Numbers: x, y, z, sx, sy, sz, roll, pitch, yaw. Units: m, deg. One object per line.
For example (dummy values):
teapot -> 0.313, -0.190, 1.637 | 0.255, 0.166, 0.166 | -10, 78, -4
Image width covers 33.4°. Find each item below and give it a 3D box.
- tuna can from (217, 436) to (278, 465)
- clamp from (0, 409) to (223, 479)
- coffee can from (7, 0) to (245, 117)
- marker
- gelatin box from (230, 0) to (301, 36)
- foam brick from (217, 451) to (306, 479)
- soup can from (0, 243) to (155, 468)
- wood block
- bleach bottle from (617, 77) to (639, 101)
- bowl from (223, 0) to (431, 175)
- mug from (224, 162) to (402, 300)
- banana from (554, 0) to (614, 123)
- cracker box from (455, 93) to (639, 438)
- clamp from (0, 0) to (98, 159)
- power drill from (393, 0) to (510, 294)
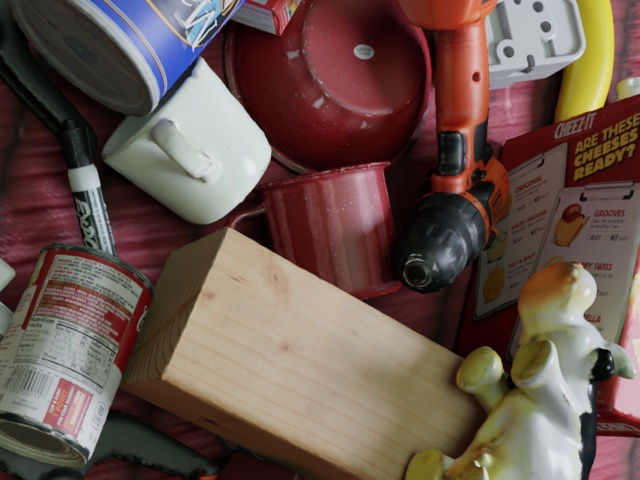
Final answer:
tuna can -> -0.024, 0.103, 0.674 | 0.086, 0.034, 0.086 | 5, 78, -26
clamp -> -0.154, 0.156, 0.599 | 0.209, 0.036, 0.164 | 7, 79, -28
coffee can -> -0.094, -0.156, 0.611 | 0.102, 0.103, 0.140 | 42, 69, -13
marker -> -0.135, -0.013, 0.634 | 0.020, 0.020, 0.121 | -17, 103, -28
gelatin box -> -0.050, -0.180, 0.695 | 0.089, 0.030, 0.073 | 21, 67, 17
foam brick -> -0.026, 0.169, 0.635 | 0.078, 0.053, 0.051 | 50, 61, -42
soup can -> -0.137, 0.062, 0.573 | 0.068, 0.069, 0.102 | 28, 60, -19
wood block -> 0.000, 0.086, 0.616 | 0.206, 0.091, 0.090 | 30, 69, -20
bleach bottle -> 0.234, -0.004, 0.806 | 0.102, 0.068, 0.251 | 11, 74, -25
bowl -> 0.018, -0.122, 0.726 | 0.161, 0.055, 0.162 | 5, 78, -25
mug -> -0.004, 0.001, 0.675 | 0.117, 0.093, 0.081 | -11, 90, -22
banana -> 0.197, -0.168, 0.835 | 0.069, 0.037, 0.198 | -10, 82, -6
cracker box -> 0.178, 0.022, 0.715 | 0.072, 0.164, 0.213 | 24, 71, -25
clamp -> -0.195, -0.114, 0.631 | 0.120, 0.039, 0.171 | -2, 88, -33
power drill -> 0.081, -0.076, 0.673 | 0.184, 0.057, 0.188 | -49, 139, -62
